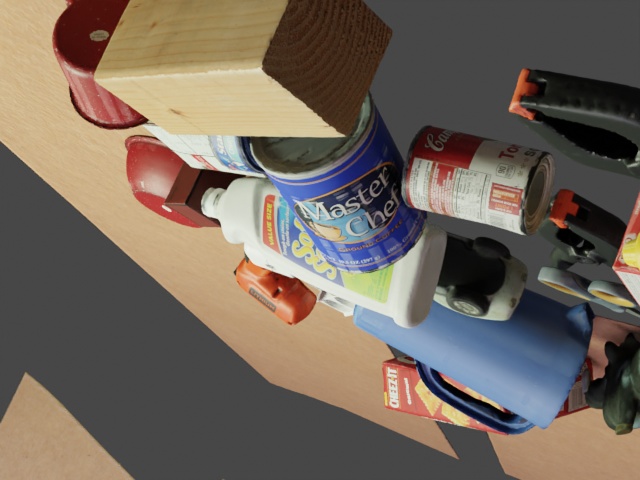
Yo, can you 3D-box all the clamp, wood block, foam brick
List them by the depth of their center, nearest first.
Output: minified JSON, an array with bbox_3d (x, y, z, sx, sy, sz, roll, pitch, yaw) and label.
[{"bbox_3d":[0.226,-0.061,0.688,0.209,0.036,0.165,23,164,-14],"label":"clamp"},{"bbox_3d":[-0.062,-0.134,0.774,0.207,0.090,0.090,7,158,47],"label":"wood block"},{"bbox_3d":[0.239,0.005,0.896,0.120,0.039,0.171,9,167,26],"label":"clamp"},{"bbox_3d":[-0.121,-0.059,1.140,0.051,0.078,0.053,32,165,-30],"label":"foam brick"}]

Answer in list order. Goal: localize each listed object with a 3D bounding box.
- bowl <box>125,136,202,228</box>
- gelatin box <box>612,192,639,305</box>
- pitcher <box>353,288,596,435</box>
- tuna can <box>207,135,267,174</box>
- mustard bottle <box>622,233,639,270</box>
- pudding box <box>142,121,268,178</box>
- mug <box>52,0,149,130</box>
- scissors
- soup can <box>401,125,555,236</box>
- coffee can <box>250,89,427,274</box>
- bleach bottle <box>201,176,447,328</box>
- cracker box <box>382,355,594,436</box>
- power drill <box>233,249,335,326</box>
[{"bbox_3d":[-0.167,-0.059,1.256,0.162,0.055,0.162,23,165,6],"label":"bowl"},{"bbox_3d":[0.258,0.010,0.810,0.030,0.073,0.089,11,161,39],"label":"gelatin box"},{"bbox_3d":[0.160,0.102,1.152,0.243,0.149,0.145,25,169,9],"label":"pitcher"},{"bbox_3d":[-0.054,-0.098,0.889,0.034,0.086,0.086,12,161,33],"label":"tuna can"},{"bbox_3d":[0.275,0.005,0.683,0.096,0.058,0.192,28,161,-29],"label":"mustard bottle"},{"bbox_3d":[-0.108,-0.103,1.050,0.114,0.039,0.090,9,158,38],"label":"pudding box"},{"bbox_3d":[-0.180,-0.160,0.893,0.117,0.093,0.081,57,170,21],"label":"mug"},{"bbox_3d":[0.284,0.059,0.981,0.201,0.016,0.096,20,174,-34],"label":"scissors"},{"bbox_3d":[0.123,-0.046,0.833,0.102,0.068,0.068,16,163,26],"label":"soup can"},{"bbox_3d":[0.018,-0.052,0.867,0.103,0.102,0.140,14,153,34],"label":"coffee can"},{"bbox_3d":[-0.007,0.001,1.046,0.251,0.102,0.068,17,-171,24],"label":"bleach bottle"},{"bbox_3d":[0.207,0.178,1.337,0.163,0.072,0.214,-9,-172,-37],"label":"cracker box"},{"bbox_3d":[-0.036,0.030,1.243,0.184,0.057,0.188,40,156,15],"label":"power drill"}]
